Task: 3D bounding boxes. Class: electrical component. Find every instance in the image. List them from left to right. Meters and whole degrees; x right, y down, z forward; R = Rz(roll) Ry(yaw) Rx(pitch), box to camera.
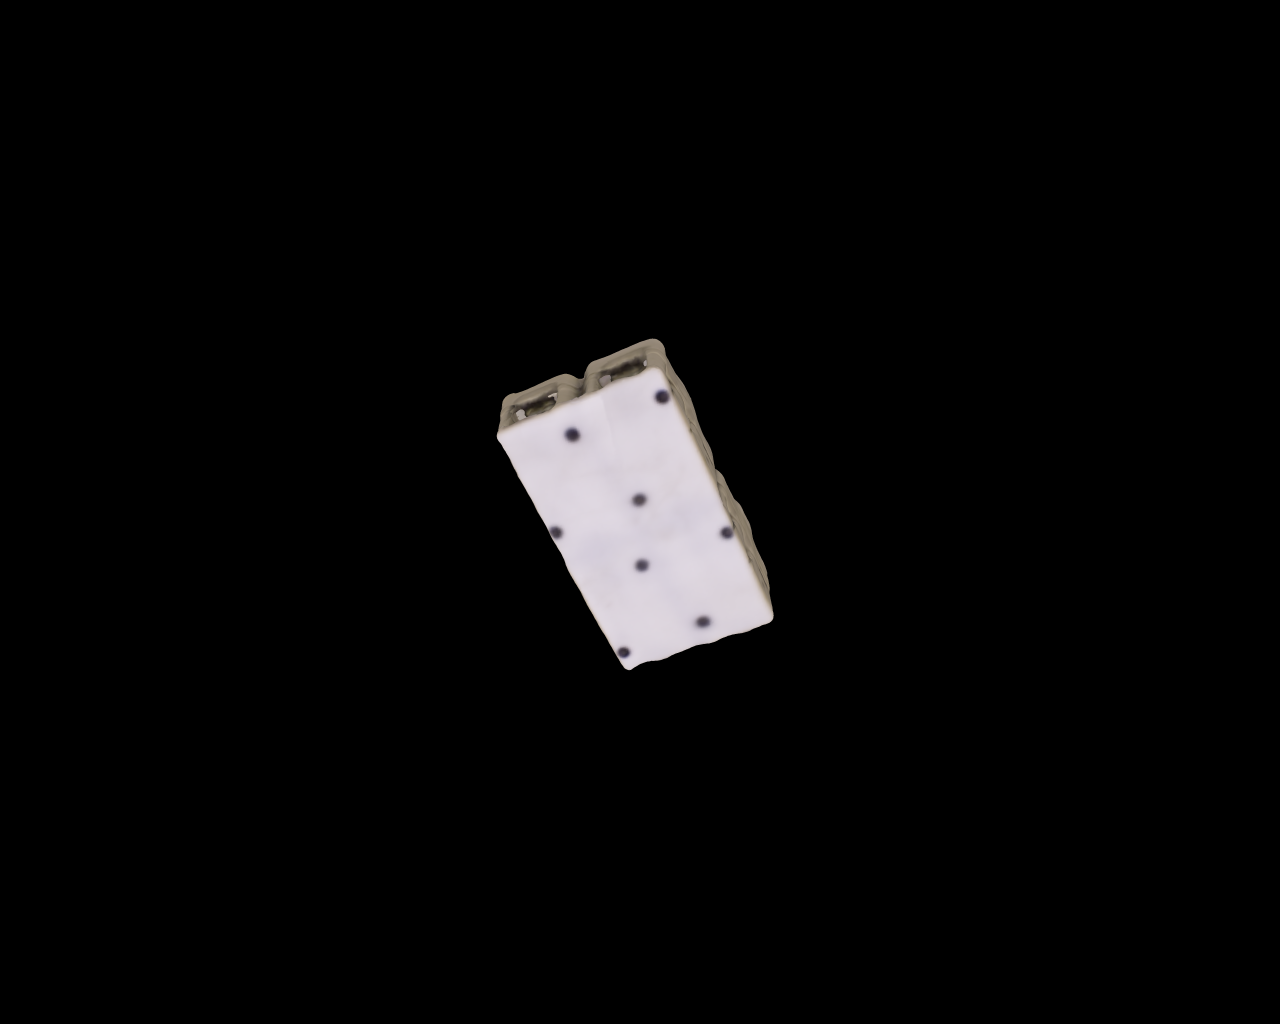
[{"bbox_3d":[0.001,-0.003,0.650,0.105,0.186,0.060,-21,28,12],"label":"electrical component"}]
